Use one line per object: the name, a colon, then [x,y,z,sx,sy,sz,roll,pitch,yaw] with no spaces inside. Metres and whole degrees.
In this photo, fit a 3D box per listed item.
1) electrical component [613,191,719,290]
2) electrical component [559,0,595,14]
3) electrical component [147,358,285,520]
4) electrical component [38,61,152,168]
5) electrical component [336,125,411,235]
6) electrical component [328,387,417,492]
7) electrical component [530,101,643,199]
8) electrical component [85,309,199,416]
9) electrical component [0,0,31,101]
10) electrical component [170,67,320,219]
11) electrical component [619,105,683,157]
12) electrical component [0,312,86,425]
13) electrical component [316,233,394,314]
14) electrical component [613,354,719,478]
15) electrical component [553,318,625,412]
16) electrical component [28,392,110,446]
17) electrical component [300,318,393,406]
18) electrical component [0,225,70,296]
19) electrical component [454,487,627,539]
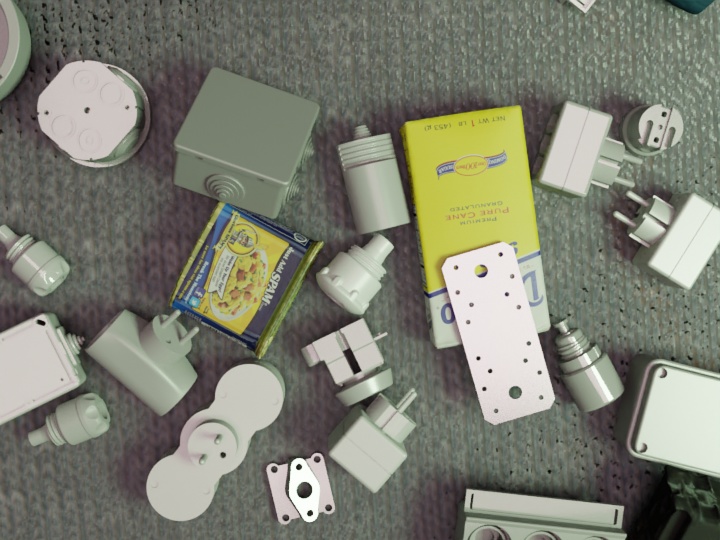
electrical component: [0.235,-0.033,0.837,0.077,0.047,0.065,32,91,-2]
electrical component: [0.155,-0.238,0.818,0.081,0.064,0.042,37,92,-3]
electrical component: [-0.111,0.131,0.822,0.052,0.073,0.138,37,91,-2]
electrical component: [-0.202,-0.119,0.820,0.080,0.051,0.080,0,93,-1]
electrical component: [0.009,-0.071,0.831,0.043,0.043,0.081,-14,93,-1]
electrical component: [0.017,0.121,0.829,0.047,0.065,0.076,41,91,-3]
electrical component: [0.180,-0.086,0.833,0.077,0.047,0.065,18,92,-2]
electrical component: [-0.156,0.060,0.820,0.077,0.043,0.079,44,114,-11]
electrical component: [-0.302,-0.172,0.810,0.108,0.060,0.108,0,93,-1]
electrical component: [-0.087,-0.094,0.806,0.100,0.048,0.099,19,52,-2]
electrical component: [0.227,-0.109,0.834,0.040,0.046,0.040,0,93,-1]
electrical component: [-0.255,0.073,0.825,0.096,0.061,0.061,-26,93,-8]
electrical component: [0.000,0.000,0.835,0.048,0.048,0.062,41,84,-3]
electrical component: [0.265,0.116,0.839,0.113,0.057,0.078,14,92,-2]
electrical component: [0.175,0.074,0.844,0.040,0.040,0.078,-29,93,0]
electrical component: [-0.229,0.121,0.838,0.061,0.035,0.035,-22,93,2]
electrical component: [-0.005,0.072,0.837,0.066,0.048,0.055,-26,85,0]
electrical component: [-0.257,-0.010,0.832,0.061,0.035,0.035,43,91,0]
electrical component: [0.137,0.212,0.837,0.121,0.063,0.078,7,92,-2]
